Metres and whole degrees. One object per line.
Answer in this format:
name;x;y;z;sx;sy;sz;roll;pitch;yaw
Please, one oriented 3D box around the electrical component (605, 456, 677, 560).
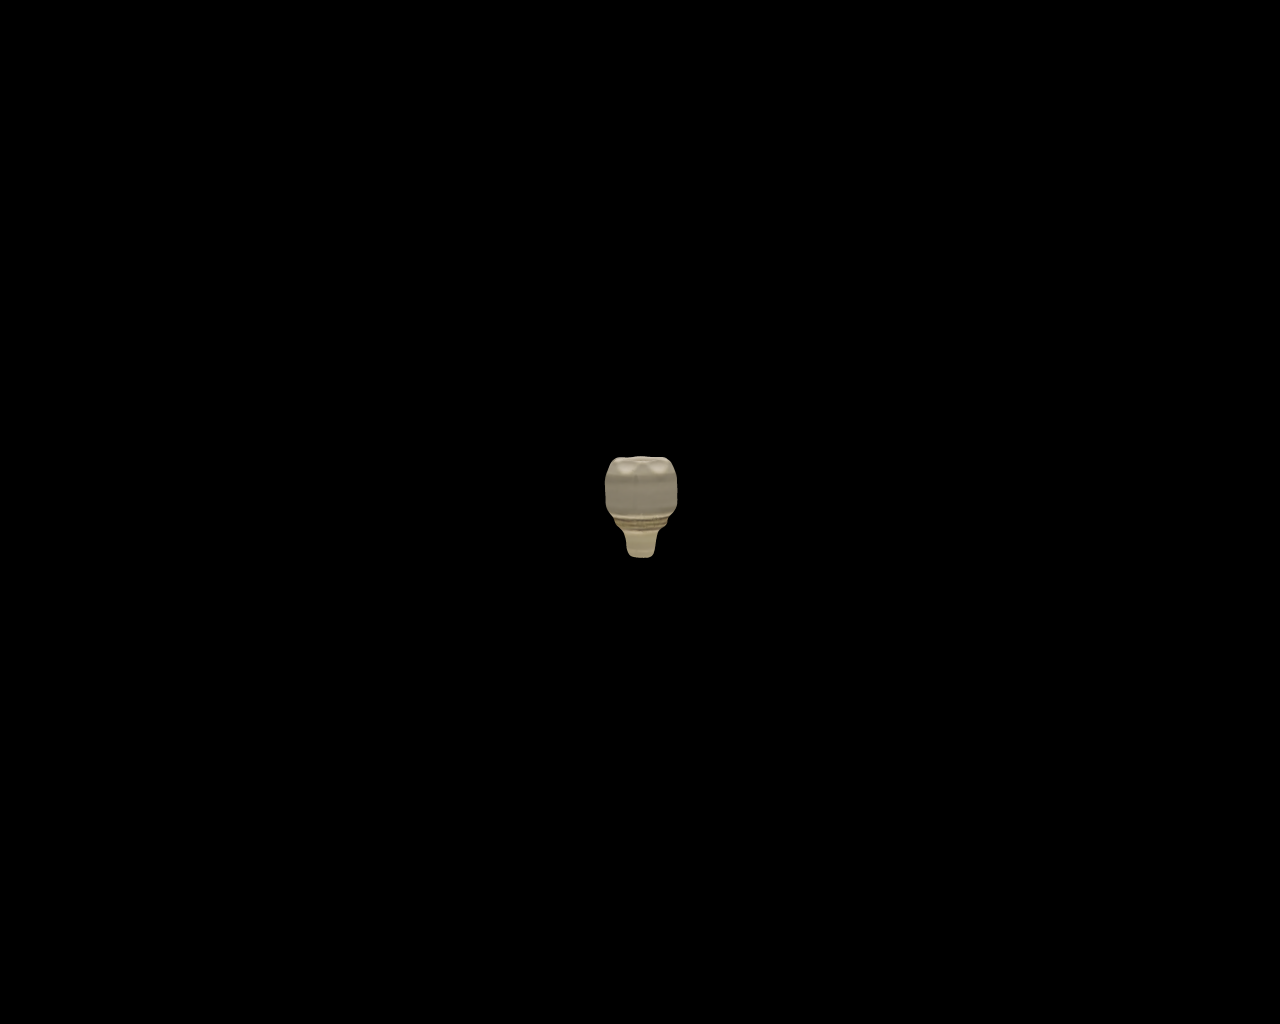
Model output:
electrical component;0.001;-0.003;0.650;0.043;0.062;0.043;0;7;0
